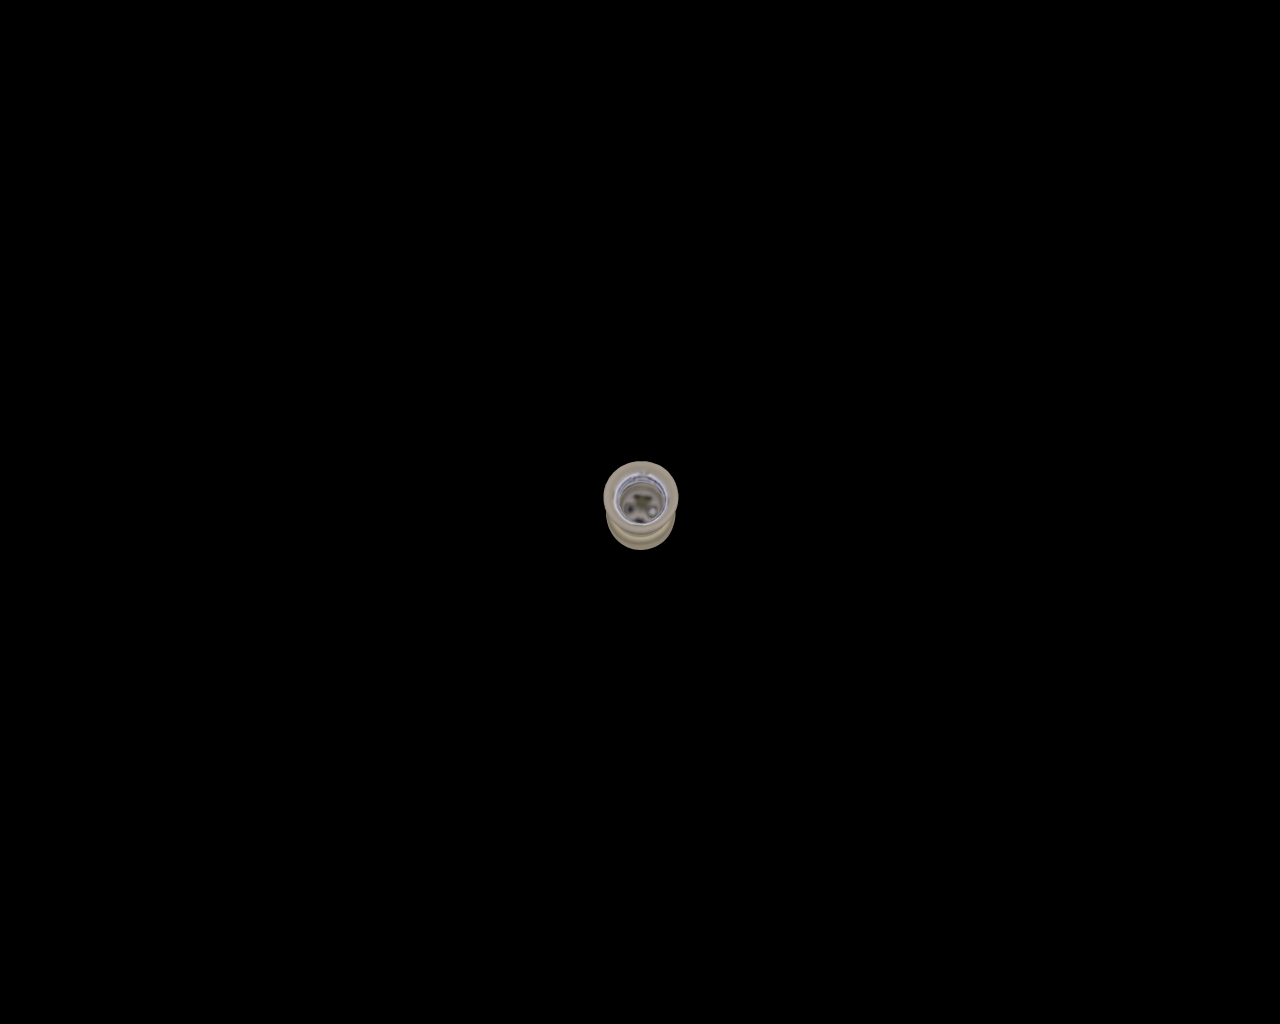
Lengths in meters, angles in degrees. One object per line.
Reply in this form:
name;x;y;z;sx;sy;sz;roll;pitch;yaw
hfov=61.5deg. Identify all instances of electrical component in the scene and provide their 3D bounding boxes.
electrical component;0.001;-0.003;0.650;0.045;0.045;0.055;0;-15;0
